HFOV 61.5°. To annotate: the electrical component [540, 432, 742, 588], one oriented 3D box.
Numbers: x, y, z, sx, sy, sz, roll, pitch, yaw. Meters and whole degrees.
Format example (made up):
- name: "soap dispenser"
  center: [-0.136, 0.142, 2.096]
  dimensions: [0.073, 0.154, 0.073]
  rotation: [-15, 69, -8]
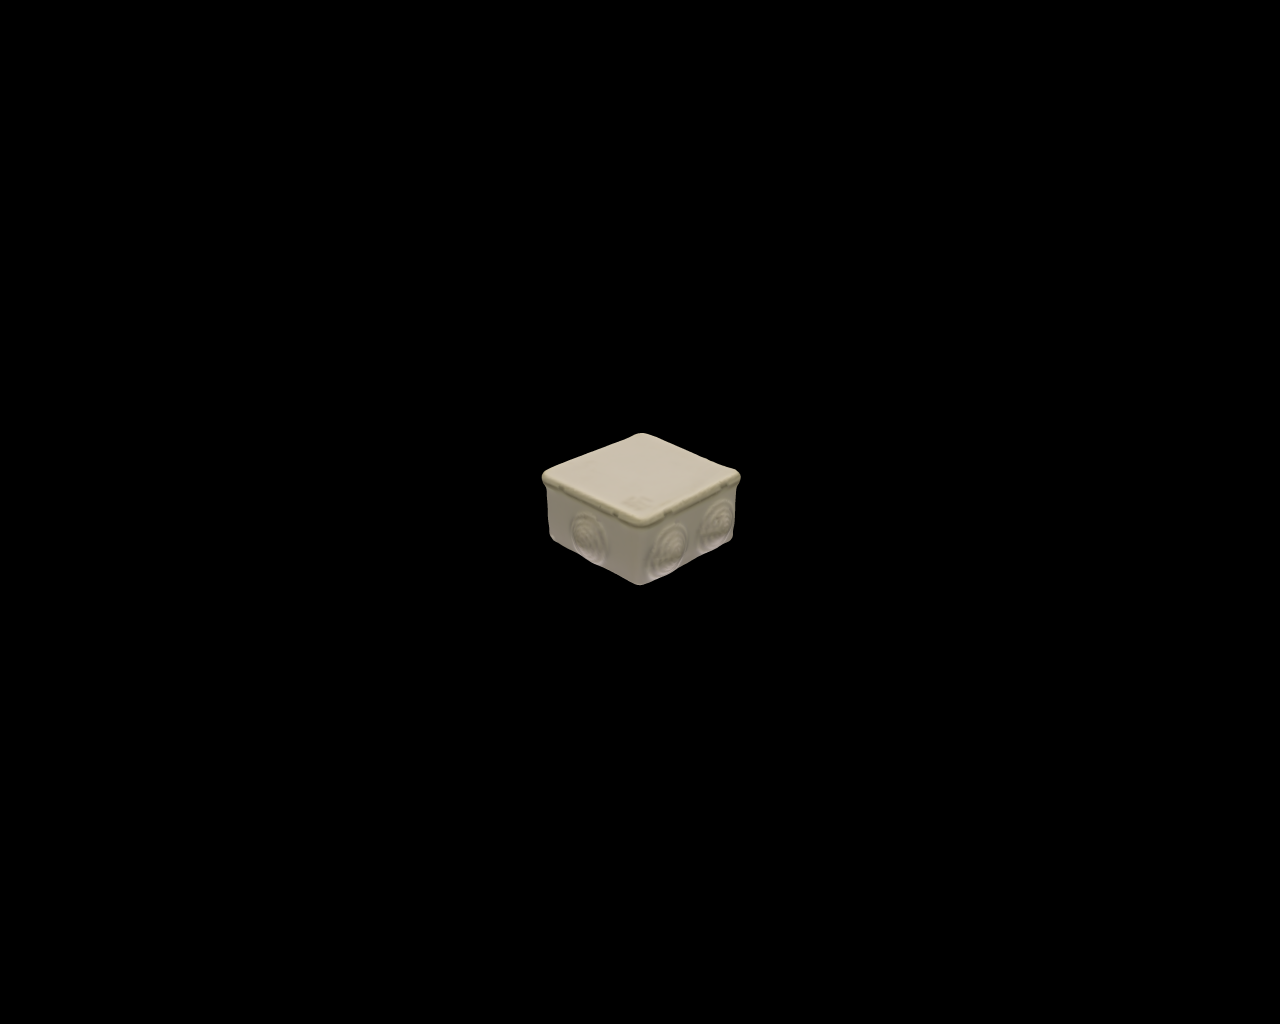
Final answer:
- name: "electrical component"
  center: [0.001, -0.003, 0.650]
  dimensions: [0.100, 0.048, 0.100]
  rotation: [-25, 37, -38]
